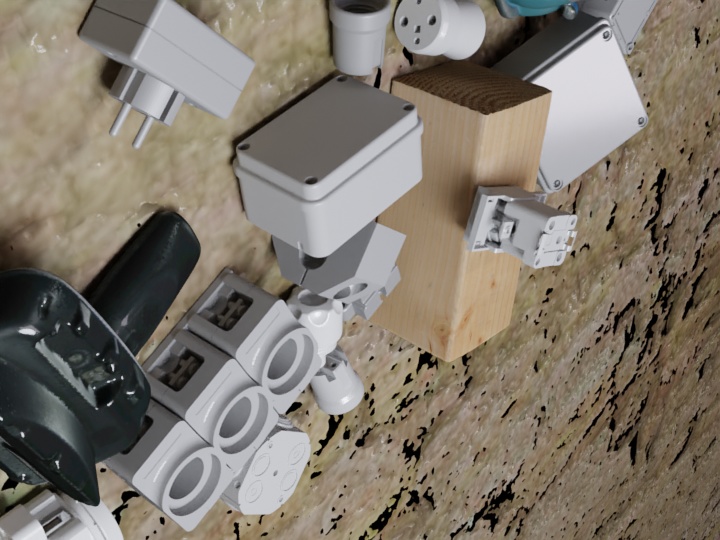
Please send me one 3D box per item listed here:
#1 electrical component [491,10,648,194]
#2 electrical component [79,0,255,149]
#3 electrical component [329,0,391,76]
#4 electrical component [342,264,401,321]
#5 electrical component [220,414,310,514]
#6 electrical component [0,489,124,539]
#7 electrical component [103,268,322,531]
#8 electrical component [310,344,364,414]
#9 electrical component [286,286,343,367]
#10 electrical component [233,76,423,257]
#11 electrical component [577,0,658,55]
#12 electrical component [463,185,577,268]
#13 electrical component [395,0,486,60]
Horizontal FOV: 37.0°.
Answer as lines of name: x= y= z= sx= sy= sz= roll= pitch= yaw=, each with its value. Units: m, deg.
electrical component: x=0.168 y=-0.139 z=0.887 sx=0.109 sy=0.056 sz=0.108 roll=-37 pitch=125 yaw=-4
electrical component: x=-0.112 y=-0.103 z=0.586 sx=0.083 sy=0.047 sz=0.075 roll=28 pitch=89 yaw=-57
electrical component: x=0.000 y=-0.157 z=0.710 sx=0.040 sy=0.040 sz=0.046 roll=-36 pitch=144 yaw=-35
electrical component: x=0.000 y=0.000 z=0.812 sx=0.066 sy=0.048 sz=0.055 roll=-50 pitch=152 yaw=-19
electrical component: x=-0.080 y=0.138 z=0.791 sx=0.080 sy=0.051 sz=0.080 roll=-32 pitch=136 yaw=-38
electrical component: x=-0.184 y=0.167 z=0.664 sx=0.057 sy=0.058 sz=0.078 roll=-35 pitch=137 yaw=-32
electrical component: x=-0.099 y=0.089 z=0.722 sx=0.150 sy=0.062 sz=0.089 roll=-51 pitch=145 yaw=-18
electrical component: x=-0.022 y=0.084 z=0.846 sx=0.040 sy=0.040 sz=0.046 roll=-46 pitch=137 yaw=-24
electrical component: x=-0.034 y=0.045 z=0.797 sx=0.043 sy=0.043 sz=0.062 roll=-33 pitch=138 yaw=-38
electrical component: x=-0.019 y=-0.071 z=0.708 sx=0.113 sy=0.078 sz=0.057 roll=-40 pitch=143 yaw=-31
electrical component: x=0.214 y=-0.235 z=0.929 sx=0.096 sy=0.061 sz=0.062 roll=-60 pitch=146 yaw=-6
electrical component: x=0.116 y=-0.031 z=0.766 sx=0.081 sy=0.064 sz=0.042 roll=-8 pitch=117 yaw=-49
electrical component: x=0.057 y=-0.175 z=0.770 sx=0.055 sy=0.045 sz=0.045 roll=-7 pitch=117 yaw=-52
